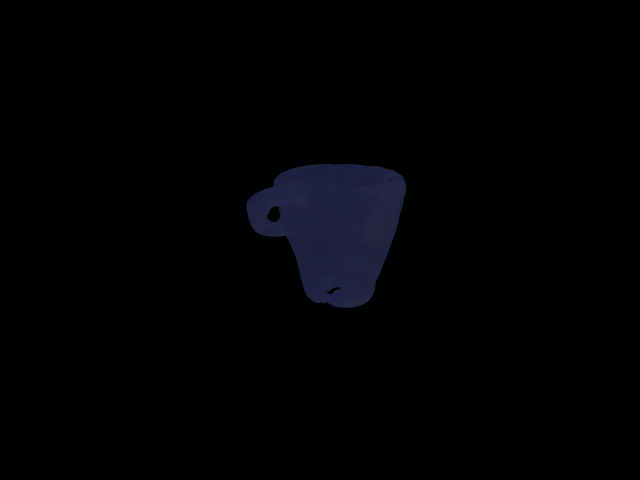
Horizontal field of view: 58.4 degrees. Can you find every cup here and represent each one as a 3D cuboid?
[{"bbox_3d":[0.004,0.001,0.400,0.118,0.095,0.091,-13,22,-35],"label":"cup"}]
